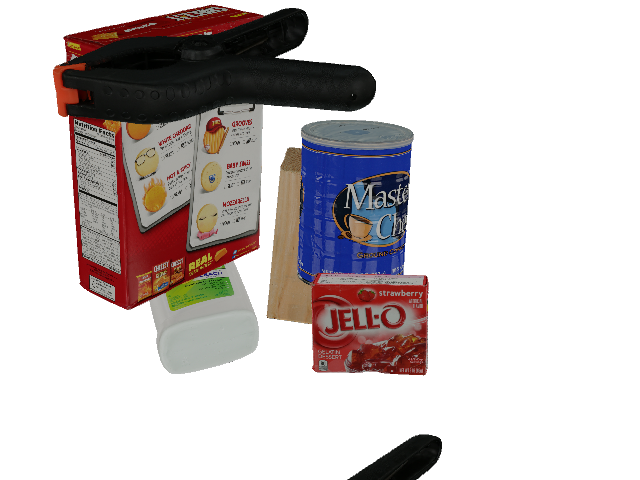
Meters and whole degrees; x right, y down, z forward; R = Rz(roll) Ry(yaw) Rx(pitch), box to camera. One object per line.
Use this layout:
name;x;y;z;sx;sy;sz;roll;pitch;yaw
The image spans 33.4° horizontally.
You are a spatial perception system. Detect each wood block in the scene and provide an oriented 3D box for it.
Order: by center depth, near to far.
wood block;-0.013;-0.005;1.376;0.090;0.206;0.090;8;24;2

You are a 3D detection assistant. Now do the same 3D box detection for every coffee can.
coffee can;0.031;-0.034;0.990;0.103;0.140;0.103;2;17;-1

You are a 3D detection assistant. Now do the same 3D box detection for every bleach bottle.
bleach bottle;-0.144;0.028;1.109;0.102;0.068;0.251;-13;38;-15

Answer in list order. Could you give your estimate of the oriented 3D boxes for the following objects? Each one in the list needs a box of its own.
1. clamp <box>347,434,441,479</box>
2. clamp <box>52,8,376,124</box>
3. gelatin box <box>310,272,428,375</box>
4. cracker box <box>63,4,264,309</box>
clamp;-0.007;0.181;0.646;0.210;0.036;0.164;-5;28;4
clamp;-0.064;-0.100;0.608;0.171;0.039;0.120;-4;26;-12
gelatin box;0.038;0.064;0.818;0.089;0.073;0.030;1;17;8
cracker box;-0.124;-0.073;0.876;0.072;0.214;0.163;19;29;34
